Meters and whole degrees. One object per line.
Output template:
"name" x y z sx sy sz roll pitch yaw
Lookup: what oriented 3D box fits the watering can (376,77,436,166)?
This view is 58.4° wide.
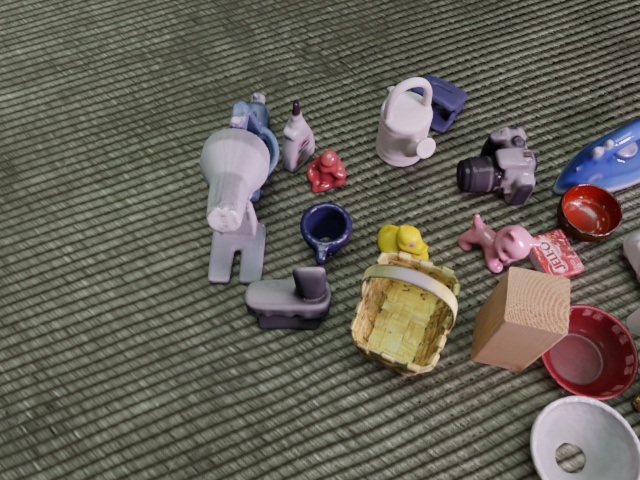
"watering can" 0.169 -0.230 1.094 0.101 0.194 0.172 -38 69 -17

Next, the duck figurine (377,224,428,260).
"duck figurine" 0.153 0.002 1.037 0.104 0.086 0.078 39 70 18

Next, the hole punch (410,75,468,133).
"hole punch" 0.243 -0.297 1.186 0.108 0.091 0.101 32 67 15

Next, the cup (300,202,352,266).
"cup" 0.009 0.004 1.031 0.091 0.095 0.118 7 63 4

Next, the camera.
"camera" 0.336 -0.148 1.105 0.137 0.101 0.143 -4 63 -2

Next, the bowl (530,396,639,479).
"bowl" 0.395 0.330 0.878 0.167 0.075 0.167 0 63 0

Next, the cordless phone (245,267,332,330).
"cordless phone" -0.054 0.078 0.943 0.147 0.185 0.094 -3 63 -1

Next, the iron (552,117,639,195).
"iron" 0.574 -0.174 1.096 0.258 0.141 0.118 -25 66 -12

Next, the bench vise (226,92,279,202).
"bench vise" -0.144 -0.202 1.065 0.121 0.220 0.207 -11 64 -5

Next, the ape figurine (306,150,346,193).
"ape figurine" 0.014 -0.140 1.105 0.077 0.092 0.076 22 65 11

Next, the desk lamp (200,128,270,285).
"desk lamp" -0.147 -0.055 0.994 0.118 0.213 0.203 1 63 1

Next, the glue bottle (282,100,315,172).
"glue bottle" -0.044 -0.204 1.092 0.037 0.173 0.078 31 67 15

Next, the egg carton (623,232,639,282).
"egg carton" 0.615 0.047 1.024 0.107 0.069 0.150 -16 64 -8

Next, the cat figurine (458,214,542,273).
"cat figurine" 0.321 -0.002 1.021 0.127 0.118 0.067 38 69 17
